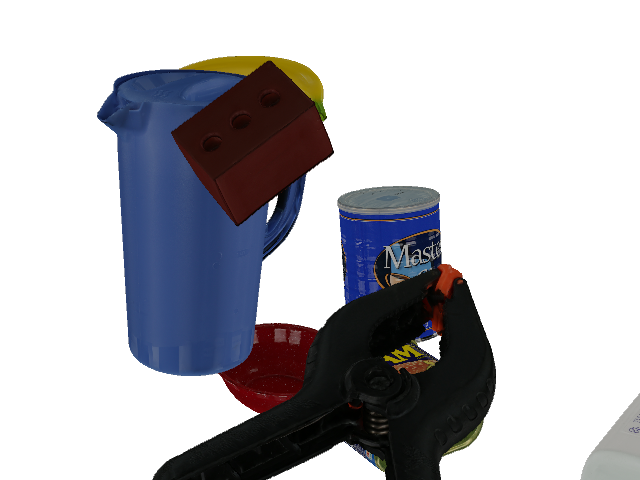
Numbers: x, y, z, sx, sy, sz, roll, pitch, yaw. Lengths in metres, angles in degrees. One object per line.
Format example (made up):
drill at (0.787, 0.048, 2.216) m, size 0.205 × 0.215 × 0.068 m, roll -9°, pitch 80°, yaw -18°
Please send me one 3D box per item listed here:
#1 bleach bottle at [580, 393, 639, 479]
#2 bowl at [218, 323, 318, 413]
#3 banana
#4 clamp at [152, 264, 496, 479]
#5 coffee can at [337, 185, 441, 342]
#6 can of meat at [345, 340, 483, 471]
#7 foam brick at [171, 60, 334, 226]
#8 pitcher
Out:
bleach bottle at (0.246, 0.104, 0.629) m, size 0.103 × 0.068 × 0.250 m, roll 19°, pitch 29°, yaw 32°
bowl at (-0.048, 0.160, 1.261) m, size 0.162 × 0.055 × 0.162 m, roll 3°, pitch 25°, yaw -1°
banana at (-0.077, -0.170, 1.137) m, size 0.198 × 0.037 × 0.069 m, roll 10°, pitch 44°, yaw 19°
clamp at (0.029, 0.075, 0.424) m, size 0.120 × 0.039 × 0.171 m, roll 30°, pitch 51°, yaw 21°
coffee can at (0.073, 0.023, 1.082) m, size 0.103 × 0.140 × 0.103 m, roll -4°, pitch 14°, yaw 1°
can of meat at (0.056, 0.118, 0.770) m, size 0.101 × 0.057 × 0.084 m, roll -12°, pitch 27°, yaw -33°
foam brick at (-0.041, -0.059, 0.651) m, size 0.078 × 0.053 × 0.051 m, roll -38°, pitch -33°, yaw -7°
pitcher at (-0.096, -0.017, 0.892) m, size 0.149 × 0.243 × 0.145 m, roll 7°, pitch 21°, yaw 8°
